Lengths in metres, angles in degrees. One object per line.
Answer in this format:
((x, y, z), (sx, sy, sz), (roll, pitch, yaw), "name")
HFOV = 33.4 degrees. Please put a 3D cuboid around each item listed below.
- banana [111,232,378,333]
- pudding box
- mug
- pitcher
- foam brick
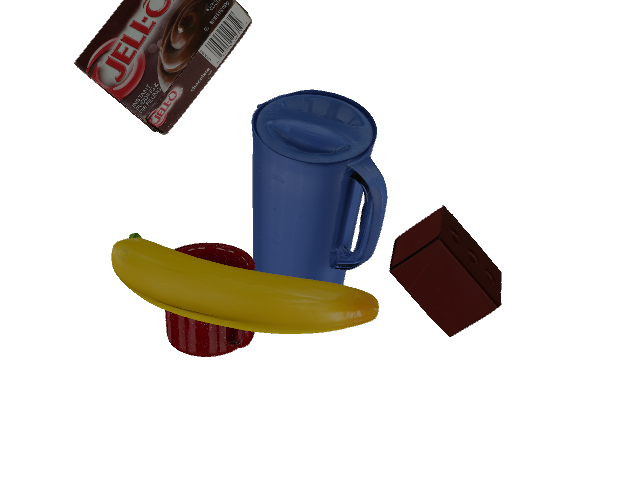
((-0.063, 0.026, 0.674), (0.198, 0.037, 0.069), (16, 33, 26), "banana")
((-0.119, -0.150, 0.808), (0.090, 0.113, 0.039), (38, -2, 28), "pudding box")
((-0.102, 0.063, 1.027), (0.093, 0.081, 0.117), (-22, 36, -38), "mug")
((-0.009, -0.031, 1.190), (0.145, 0.243, 0.149), (4, 41, -3), "pitcher")
((0.098, 0.025, 0.830), (0.051, 0.078, 0.053), (-35, 18, 25), "foam brick")
